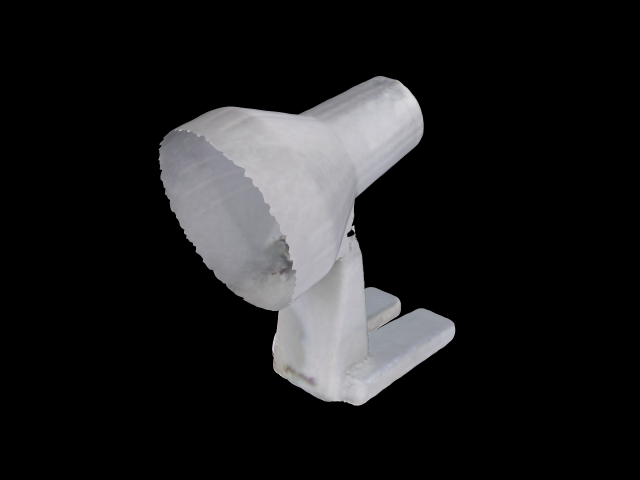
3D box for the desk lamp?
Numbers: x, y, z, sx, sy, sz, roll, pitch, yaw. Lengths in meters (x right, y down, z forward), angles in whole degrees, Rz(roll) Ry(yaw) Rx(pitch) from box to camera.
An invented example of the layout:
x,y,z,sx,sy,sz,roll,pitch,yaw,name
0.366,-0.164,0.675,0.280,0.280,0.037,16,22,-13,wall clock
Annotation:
x,y,z,sx,sy,sz,roll,pitch,yaw,name
0.004,0.001,0.400,0.117,0.214,0.204,22,31,40,desk lamp
